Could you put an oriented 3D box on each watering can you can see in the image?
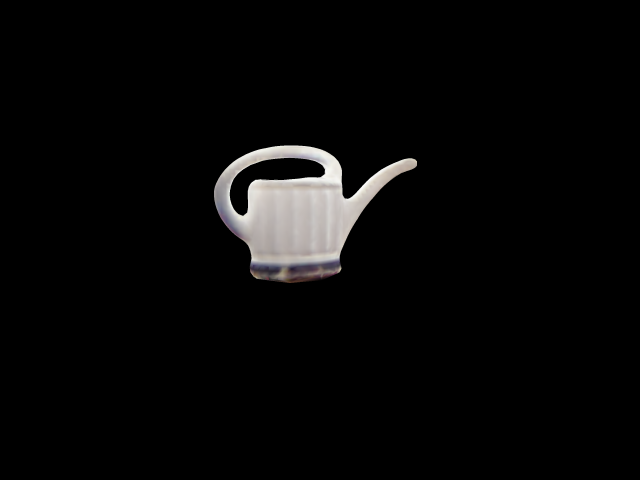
[{"bbox_3d":[0.003,-0.043,0.850,0.348,0.223,0.104,-2,6,-15],"label":"watering can"}]
